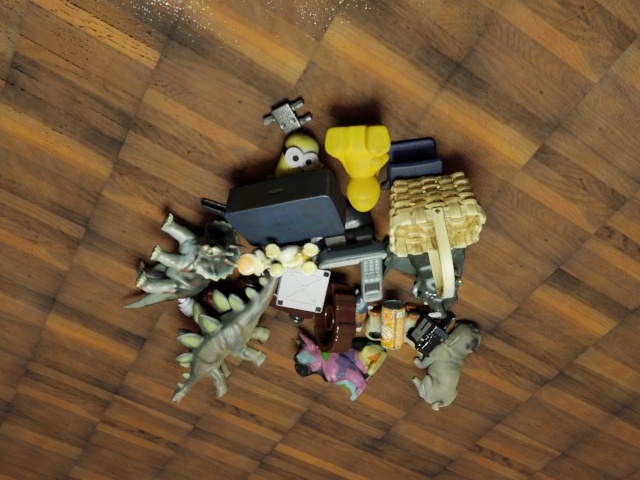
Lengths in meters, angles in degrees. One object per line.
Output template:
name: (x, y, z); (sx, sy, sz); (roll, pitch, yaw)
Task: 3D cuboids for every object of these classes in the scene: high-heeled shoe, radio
high-heeled shoe: (-0.002, -0.004, 1.211); (0.249, 0.086, 0.145); (-39, 121, 24)
radio: (-0.064, -0.059, 1.089); (0.230, 0.073, 0.131); (-8, 143, 21)

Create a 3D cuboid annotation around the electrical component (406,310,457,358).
electrical component: (0.265, 0.209, 1.262); (0.047, 0.075, 0.119); (36, 99, -22)

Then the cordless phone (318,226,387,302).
cordless phone: (0.072, 0.070, 1.177); (0.147, 0.089, 0.184); (-10, 129, -3)

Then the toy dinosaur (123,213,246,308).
toy dinosaur: (-0.311, 0.071, 1.241); (0.192, 0.131, 0.404); (24, 137, -20)

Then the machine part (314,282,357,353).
machine part: (0.036, 0.182, 1.265); (0.056, 0.179, 0.179); (5, 123, -17)

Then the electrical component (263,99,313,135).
electrical component: (-0.067, -0.246, 1.092); (0.094, 0.021, 0.063); (-23, 119, 15)

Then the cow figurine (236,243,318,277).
cow figurine: (-0.089, 0.041, 1.128); (0.167, 0.098, 0.068); (-2, 91, -4)

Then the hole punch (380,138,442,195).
hole punch: (0.196, -0.137, 1.115); (0.142, 0.092, 0.115); (-10, 125, 3)

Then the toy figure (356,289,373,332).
toy figure: (0.084, 0.182, 1.310); (0.064, 0.058, 0.154); (24, 142, 6)

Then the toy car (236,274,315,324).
toy car: (-0.106, 0.139, 1.315); (0.202, 0.053, 0.089); (20, 126, -6)

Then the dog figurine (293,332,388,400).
dog figurine: (0.040, 0.295, 1.379); (0.219, 0.191, 0.108); (36, 158, 7)

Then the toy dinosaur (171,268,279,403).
toy dinosaur: (-0.214, 0.218, 1.254); (0.198, 0.105, 0.471); (37, 104, -25)

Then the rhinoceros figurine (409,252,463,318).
rhinoceros figurine: (0.252, 0.090, 1.180); (0.112, 0.073, 0.190); (-20, 117, 6)

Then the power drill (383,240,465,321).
power drill: (0.229, 0.087, 1.257); (0.207, 0.086, 0.231); (13, 120, -2)

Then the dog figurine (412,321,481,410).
dog figurine: (0.332, 0.313, 1.346); (0.121, 0.172, 0.190); (18, 129, -22)

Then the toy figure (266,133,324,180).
toy figure: (-0.061, -0.140, 1.125); (0.082, 0.089, 0.180); (-4, 139, -32)

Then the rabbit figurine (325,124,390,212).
rabbit figurine: (0.078, -0.145, 1.073); (0.122, 0.162, 0.173); (-6, 100, 4)

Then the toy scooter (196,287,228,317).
toy scooter: (-0.236, 0.195, 1.338); (0.135, 0.075, 0.183); (8, 127, 3)

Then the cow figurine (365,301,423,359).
cow figurine: (0.208, 0.224, 1.340); (0.195, 0.085, 0.127); (6, 116, -5)
